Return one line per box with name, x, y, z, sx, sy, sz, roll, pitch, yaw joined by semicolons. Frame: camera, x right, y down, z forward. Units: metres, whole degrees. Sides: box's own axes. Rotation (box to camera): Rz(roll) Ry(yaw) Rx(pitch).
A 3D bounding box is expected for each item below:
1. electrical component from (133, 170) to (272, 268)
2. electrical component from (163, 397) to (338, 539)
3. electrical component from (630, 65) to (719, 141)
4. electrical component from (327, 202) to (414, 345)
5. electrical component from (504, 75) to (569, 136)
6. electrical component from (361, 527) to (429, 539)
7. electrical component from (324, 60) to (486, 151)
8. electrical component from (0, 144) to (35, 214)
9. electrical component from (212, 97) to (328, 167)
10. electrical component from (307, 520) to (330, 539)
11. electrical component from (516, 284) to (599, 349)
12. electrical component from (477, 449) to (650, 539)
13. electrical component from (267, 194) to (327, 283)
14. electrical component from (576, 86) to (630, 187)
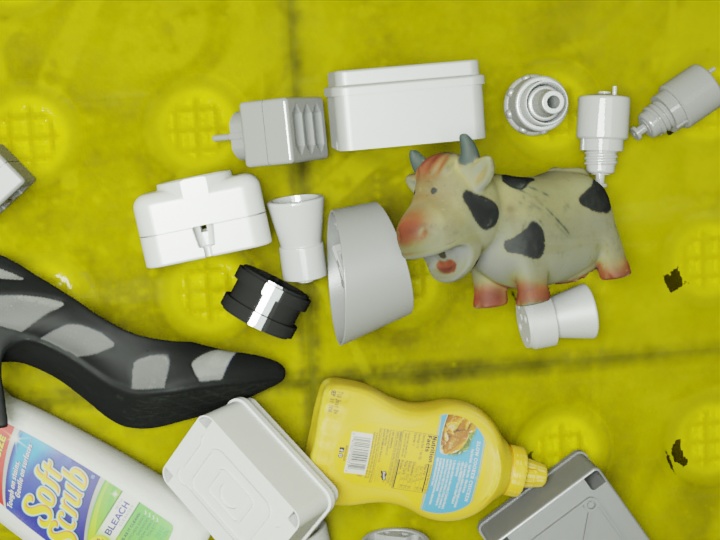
electrical component;-0.119;-0.041;0.812;0.095;0.053;0.059;-12;98;-5
electrical component;-0.082;0.160;0.808;0.113;0.057;0.078;45;118;16
electrical component;0.249;-0.129;0.851;0.078;0.040;0.040;-34;99;-2
electrical component;0.000;0.000;0.809;0.064;0.099;0.099;-18;98;-11
electrical component;0.140;-0.128;0.827;0.048;0.062;0.048;-1;96;-6
electrical component;0.029;0.239;0.861;0.055;0.055;0.047;-2;100;-6
electrical component;0.033;-0.124;0.808;0.113;0.078;0.057;-6;100;-6
electrical component;-0.299;-0.066;0.792;0.083;0.047;0.075;-43;99;0
electrical component;-0.073;-0.102;0.809;0.077;0.066;0.047;-3;98;23
electrical component;-0.037;0.233;0.856;0.045;0.045;0.055;-24;99;-3
electrical component;0.157;0.037;0.857;0.055;0.045;0.045;-10;97;-5
electrical component;0.171;0.223;0.873;0.109;0.056;0.108;-36;99;-2
electrical component;-0.046;-0.023;0.829;0.044;0.044;0.065;-8;102;-6
electrical component;0.191;-0.105;0.847;0.040;0.040;0.078;1;96;-7
